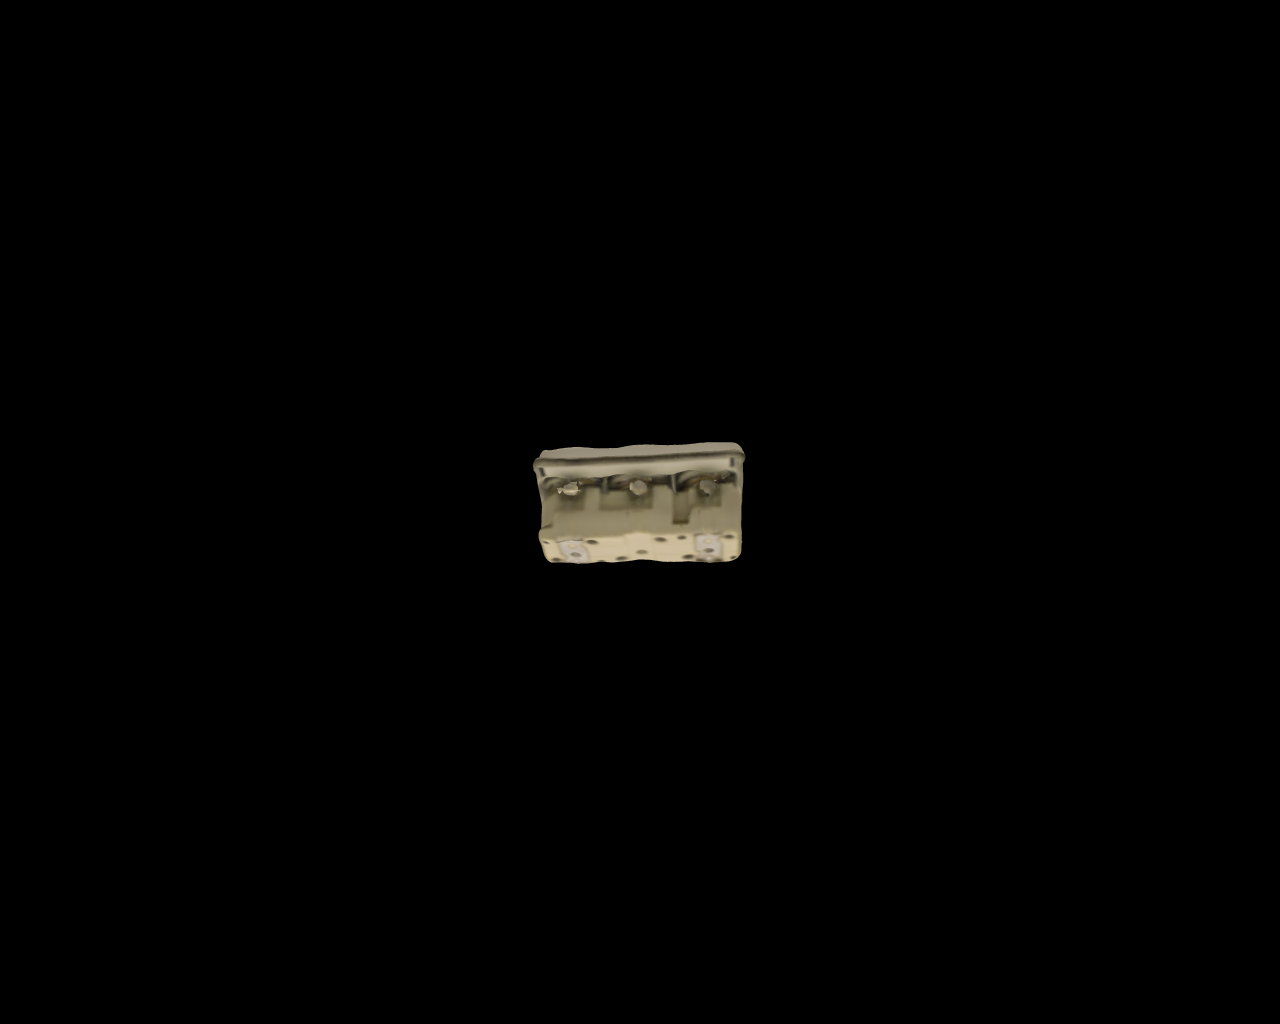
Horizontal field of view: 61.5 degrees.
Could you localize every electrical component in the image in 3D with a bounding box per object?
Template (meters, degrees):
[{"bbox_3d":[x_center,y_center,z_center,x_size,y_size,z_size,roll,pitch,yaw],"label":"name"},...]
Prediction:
[{"bbox_3d":[0.001,-0.003,0.650,0.121,0.063,0.078,-1,-28,2],"label":"electrical component"}]
